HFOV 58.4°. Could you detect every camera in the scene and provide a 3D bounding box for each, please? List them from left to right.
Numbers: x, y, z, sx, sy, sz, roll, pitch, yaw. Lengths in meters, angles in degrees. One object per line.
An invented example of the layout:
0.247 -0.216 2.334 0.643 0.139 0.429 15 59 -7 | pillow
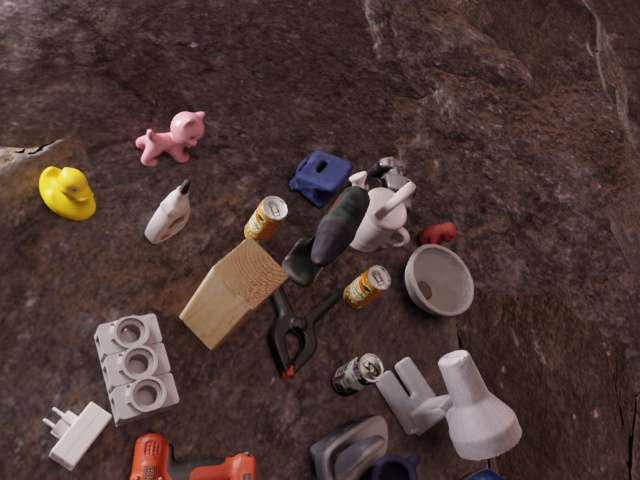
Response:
0.136 -0.123 1.289 0.137 0.100 0.143 6 61 -26 | camera

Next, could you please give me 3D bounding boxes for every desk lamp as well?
0.231 0.295 1.034 0.118 0.213 0.203 -27 78 -37 | desk lamp

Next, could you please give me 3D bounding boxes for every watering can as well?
0.124 -0.064 1.190 0.173 0.193 0.101 31 53 -10 | watering can

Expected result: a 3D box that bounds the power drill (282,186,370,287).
0.010 0.004 1.079 0.076 0.208 0.230 37 52 -5 | power drill

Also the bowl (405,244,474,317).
0.245 0.097 1.242 0.168 0.074 0.167 14 58 -22 | bowl

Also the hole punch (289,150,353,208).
0.003 -0.141 1.232 0.101 0.091 0.109 38 52 -5 | hole punch

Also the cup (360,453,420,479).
0.115 0.412 0.979 0.118 0.094 0.091 -35 83 -38 | cup

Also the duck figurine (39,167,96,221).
-0.425 -0.091 0.970 0.104 0.086 0.078 43 52 -1 | duck figurine

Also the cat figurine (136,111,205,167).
-0.277 -0.203 1.095 0.128 0.117 0.067 -17 72 -35 | cat figurine

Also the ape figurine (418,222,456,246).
0.274 -0.007 1.306 0.078 0.092 0.076 -34 82 -38 | ape figurine

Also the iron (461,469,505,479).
0.282 0.492 0.996 0.118 0.141 0.259 45 52 1 | iron

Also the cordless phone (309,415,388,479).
0.077 0.342 0.940 0.148 0.184 0.094 -26 78 -37 | cordless phone

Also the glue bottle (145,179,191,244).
-0.251 -0.055 0.990 0.037 0.172 0.078 46 52 2 | glue bottle
